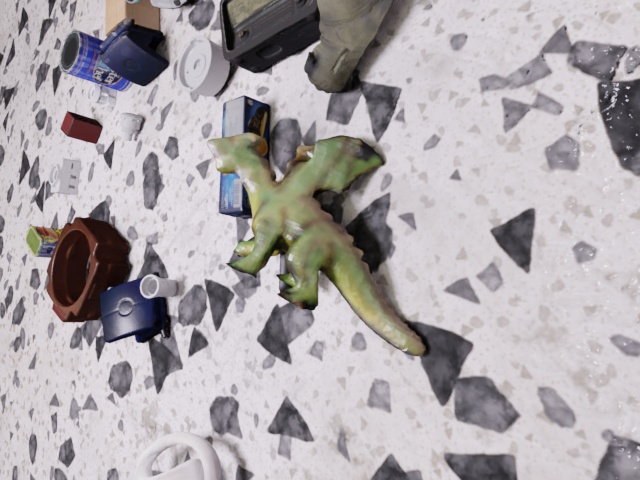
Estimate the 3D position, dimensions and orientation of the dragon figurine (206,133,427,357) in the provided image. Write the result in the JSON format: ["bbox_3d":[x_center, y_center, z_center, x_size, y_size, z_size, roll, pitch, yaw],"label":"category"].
[{"bbox_3d":[0.002,-0.036,0.721,0.412,0.121,0.243,25,89,17],"label":"dragon figurine"}]

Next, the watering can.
[{"bbox_3d":[-0.267,0.463,0.864,0.343,0.103,0.228,-38,62,28],"label":"watering can"}]
